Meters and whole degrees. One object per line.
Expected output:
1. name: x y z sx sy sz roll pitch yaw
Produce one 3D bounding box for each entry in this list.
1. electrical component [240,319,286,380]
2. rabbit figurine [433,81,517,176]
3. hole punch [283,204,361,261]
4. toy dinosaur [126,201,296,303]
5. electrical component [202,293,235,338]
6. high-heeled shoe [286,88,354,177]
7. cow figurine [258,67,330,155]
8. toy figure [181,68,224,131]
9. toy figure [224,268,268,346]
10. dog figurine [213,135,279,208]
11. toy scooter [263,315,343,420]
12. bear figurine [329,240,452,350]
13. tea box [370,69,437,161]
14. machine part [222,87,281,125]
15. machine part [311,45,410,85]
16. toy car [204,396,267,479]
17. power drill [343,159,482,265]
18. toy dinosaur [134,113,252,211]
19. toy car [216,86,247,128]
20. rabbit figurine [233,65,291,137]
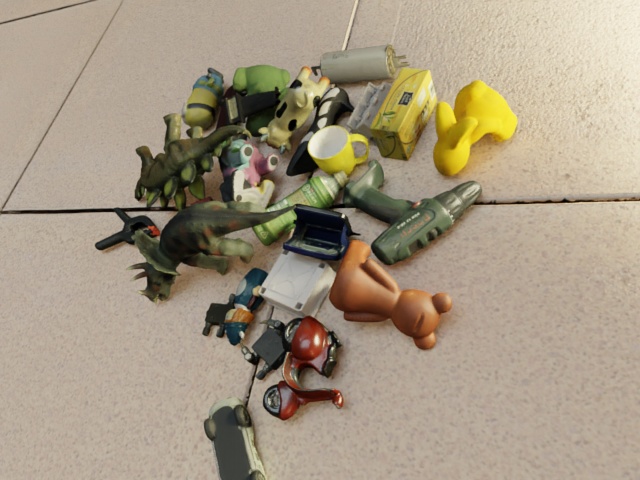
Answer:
1. electrical component: -0.097 0.194 0.986 0.102 0.045 0.078 -42 51 -5
2. rabbit figurine: 0.277 -0.202 1.018 0.122 0.162 0.173 37 97 25
3. hole punch: -0.002 -0.003 1.019 0.142 0.115 0.092 9 77 14
4. toy dinosaur: -0.239 -0.009 1.055 0.405 0.192 0.131 -35 57 41
5. electrical component: -0.200 0.150 1.078 0.063 0.021 0.094 3 61 27
6. high-heeled shoe: -0.018 -0.253 1.217 0.249 0.086 0.145 -42 50 -12
7. cow figurine: -0.064 -0.275 1.195 0.195 0.085 0.127 -44 16 47
8. toy figure: -0.305 -0.373 1.428 0.089 0.082 0.180 7 61 31
9. toy figure: -0.146 0.129 1.044 0.058 0.064 0.154 21 64 8
10. dog figurine: -0.195 -0.161 1.222 0.219 0.108 0.191 23 101 51
11. toy scooter: -0.011 0.221 0.912 0.135 0.075 0.184 7 65 27
12. bear figurine: 0.119 0.094 0.922 0.196 0.120 0.132 17 21 6
13. tea box: 0.177 -0.262 1.121 0.068 0.098 0.169 16 66 32
14. machine part: -0.156 -0.313 1.237 0.139 0.039 0.084 -18 70 8
15. machine part: 0.090 -0.413 1.270 0.243 0.079 0.079 4 61 26
16. toy car: -0.140 0.360 0.895 0.073 0.056 0.202 -24 54 1
17. power drill: 0.160 -0.070 1.025 0.232 0.085 0.207 -43 59 -9
18. toy dinosaur: -0.308 -0.174 1.214 0.471 0.105 0.198 -29 63 41
19. toy car: -0.231 -0.313 1.366 0.089 0.053 0.202 -22 50 39
20. rabbit figurine: -0.127 -0.326 1.309 0.159 0.121 0.170 -2 70 12
